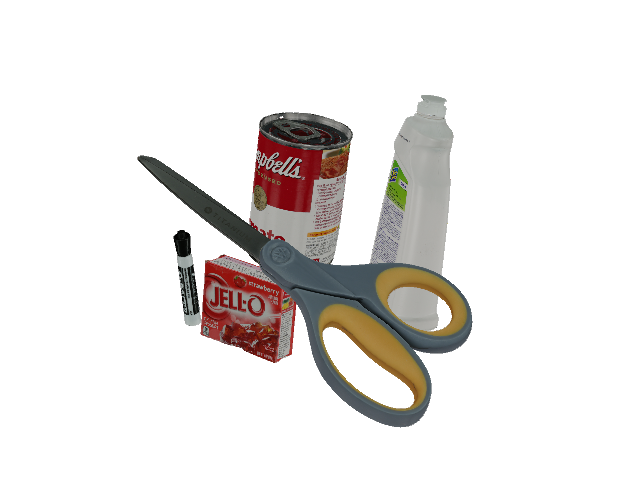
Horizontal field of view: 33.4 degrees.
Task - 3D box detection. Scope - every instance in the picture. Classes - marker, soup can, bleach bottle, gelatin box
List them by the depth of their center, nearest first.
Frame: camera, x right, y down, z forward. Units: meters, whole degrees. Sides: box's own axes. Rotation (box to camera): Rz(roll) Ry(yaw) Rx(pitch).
[{"bbox_3d":[-0.017,-0.035,0.785,0.068,0.102,0.068,6,25,-3],"label":"soup can"},{"bbox_3d":[-0.065,0.060,0.954,0.089,0.073,0.030,17,22,30],"label":"gelatin box"},{"bbox_3d":[0.106,-0.032,1.174,0.068,0.251,0.103,0,22,-23],"label":"bleach bottle"},{"bbox_3d":[-0.151,0.042,1.206,0.020,0.121,0.020,-3,30,1],"label":"marker"}]

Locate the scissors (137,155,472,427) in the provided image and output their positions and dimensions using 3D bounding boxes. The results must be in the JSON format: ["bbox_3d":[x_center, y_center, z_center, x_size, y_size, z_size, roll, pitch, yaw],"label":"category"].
[{"bbox_3d":[-0.001,0.007,0.554,0.096,0.202,0.016,-28,-25,-26],"label":"scissors"}]
